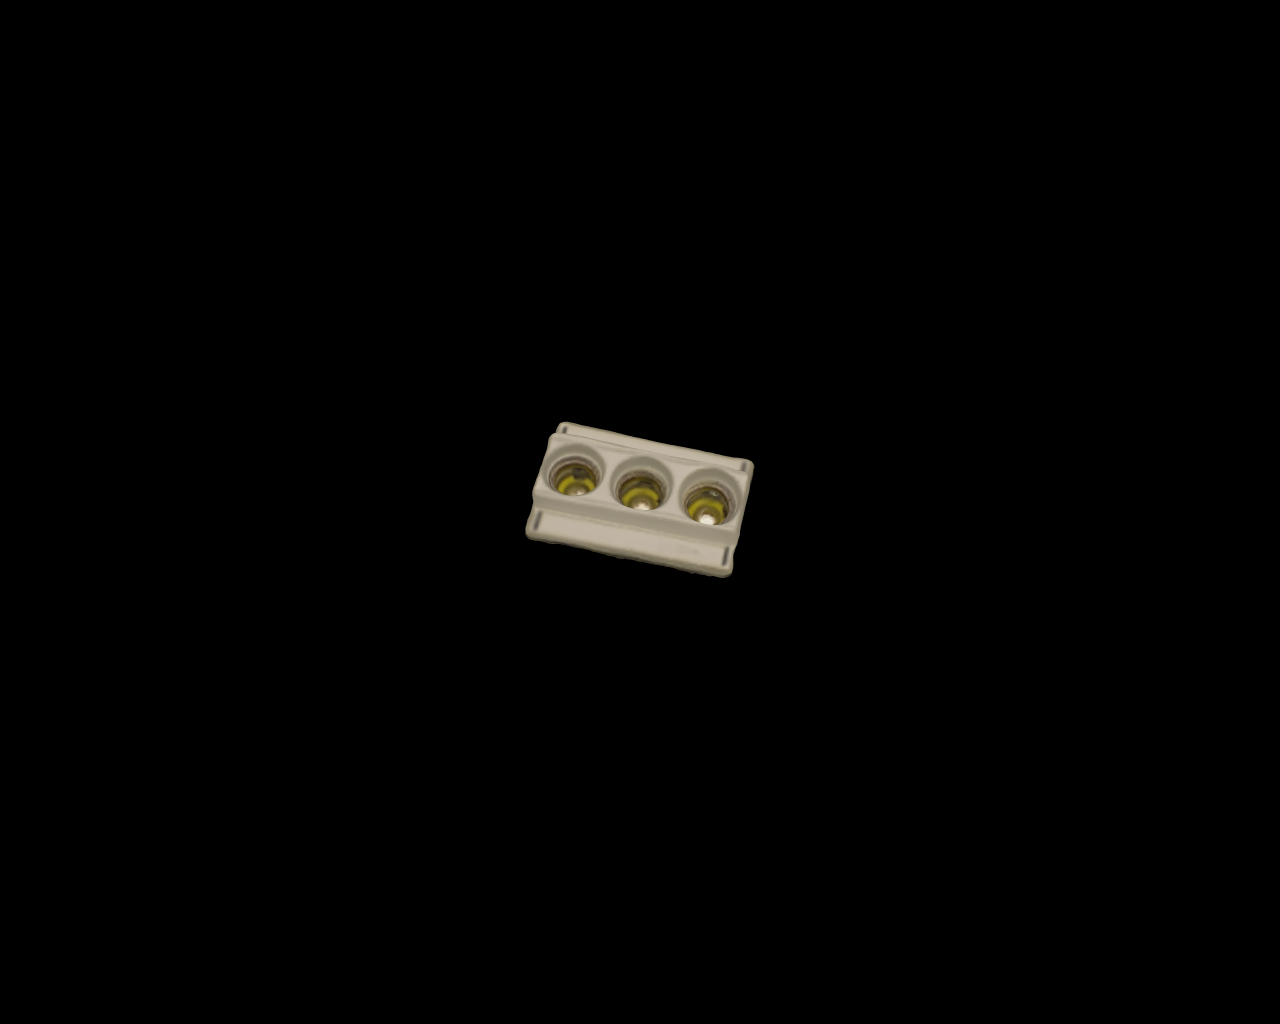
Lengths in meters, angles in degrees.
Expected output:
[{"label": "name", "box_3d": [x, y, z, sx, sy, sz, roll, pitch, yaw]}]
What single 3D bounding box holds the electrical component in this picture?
[{"label": "electrical component", "box_3d": [0.001, -0.003, 0.650, 0.121, 0.079, 0.063, 11, -29, 7]}]
